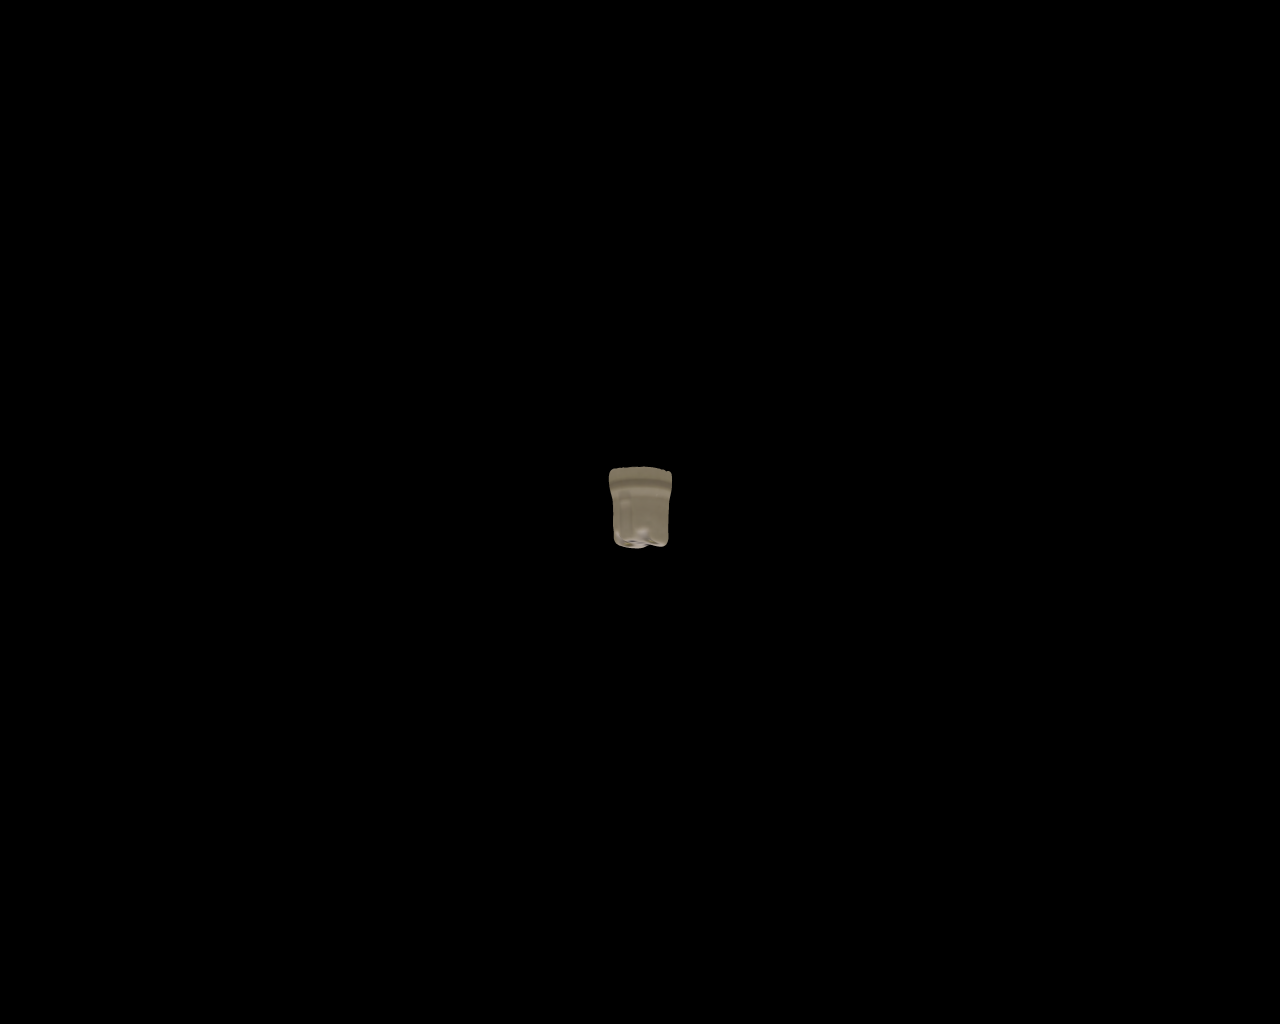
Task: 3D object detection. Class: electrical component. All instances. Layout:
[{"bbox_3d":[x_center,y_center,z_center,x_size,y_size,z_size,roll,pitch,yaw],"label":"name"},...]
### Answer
[{"bbox_3d":[0.001,-0.003,0.650,0.040,0.046,0.040,0,-9,0],"label":"electrical component"}]
